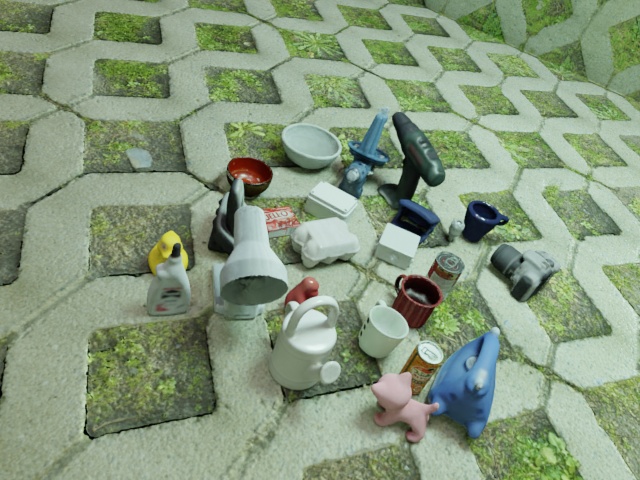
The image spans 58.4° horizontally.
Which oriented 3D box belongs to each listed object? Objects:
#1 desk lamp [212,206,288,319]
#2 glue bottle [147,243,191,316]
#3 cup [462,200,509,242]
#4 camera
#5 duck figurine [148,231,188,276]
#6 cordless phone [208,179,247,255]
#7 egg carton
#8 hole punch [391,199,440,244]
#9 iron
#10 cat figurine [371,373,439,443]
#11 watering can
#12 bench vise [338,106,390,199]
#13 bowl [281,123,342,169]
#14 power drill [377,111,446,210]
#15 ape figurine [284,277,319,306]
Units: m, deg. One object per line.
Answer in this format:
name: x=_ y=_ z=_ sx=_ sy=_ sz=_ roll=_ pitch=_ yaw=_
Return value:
desk lamp: x=-0.139 y=0.056 z=1.067 sx=0.118 sy=0.213 sz=0.203 roll=3 pitch=43 yaw=-19
glue bottle: x=-0.267 y=0.069 z=1.031 sx=0.078 sy=0.173 sz=0.037 roll=-5 pitch=46 yaw=-27
cup: x=0.425 y=-0.040 z=1.502 sx=0.118 sy=0.095 sz=0.091 roll=12 pitch=41 yaw=-10
camera: x=0.505 y=0.059 z=1.418 sx=0.143 sy=0.101 sz=0.136 roll=-24 pitch=56 yaw=-40
duck figurine: x=-0.300 y=0.019 z=1.141 sx=0.078 sy=0.086 sz=0.104 roll=5 pitch=42 yaw=-17
cordless phone: x=-0.174 y=-0.068 z=1.214 sx=0.094 sy=0.185 sz=0.147 roll=11 pitch=41 yaw=-11
egg carton: x=0.012 y=0.005 z=1.300 sx=0.151 sy=0.069 sz=0.107 roll=-11 pitch=49 yaw=-32
hole punch: x=0.247 y=-0.063 z=1.457 sx=0.108 sy=0.091 sz=0.101 roll=34 pitch=42 yaw=16
iron: x=0.303 y=0.242 z=1.098 sx=0.118 sy=0.141 sz=0.259 roll=28 pitch=41 yaw=10
cat figurine: x=0.145 y=0.282 z=1.006 sx=0.127 sy=0.118 sz=0.067 roll=22 pitch=40 yaw=3
watering can: x=-0.017 y=0.174 z=1.001 sx=0.172 sy=0.194 sz=0.101 roll=41 pitch=44 yaw=23
bench vise: x=0.132 y=-0.226 z=1.491 sx=0.121 sy=0.220 sz=0.207 roll=14 pitch=40 yaw=-7
bowl: x=-0.029 y=-0.243 z=1.557 sx=0.167 sy=0.075 sz=0.167 roll=12 pitch=41 yaw=-10
power drill: x=0.228 y=-0.193 z=1.503 sx=0.076 sy=0.208 sz=0.229 roll=-12 pitch=49 yaw=-32
ape figurine: x=-0.028 y=0.112 z=1.145 sx=0.076 sy=0.092 sz=0.078 roll=23 pitch=40 yaw=4
